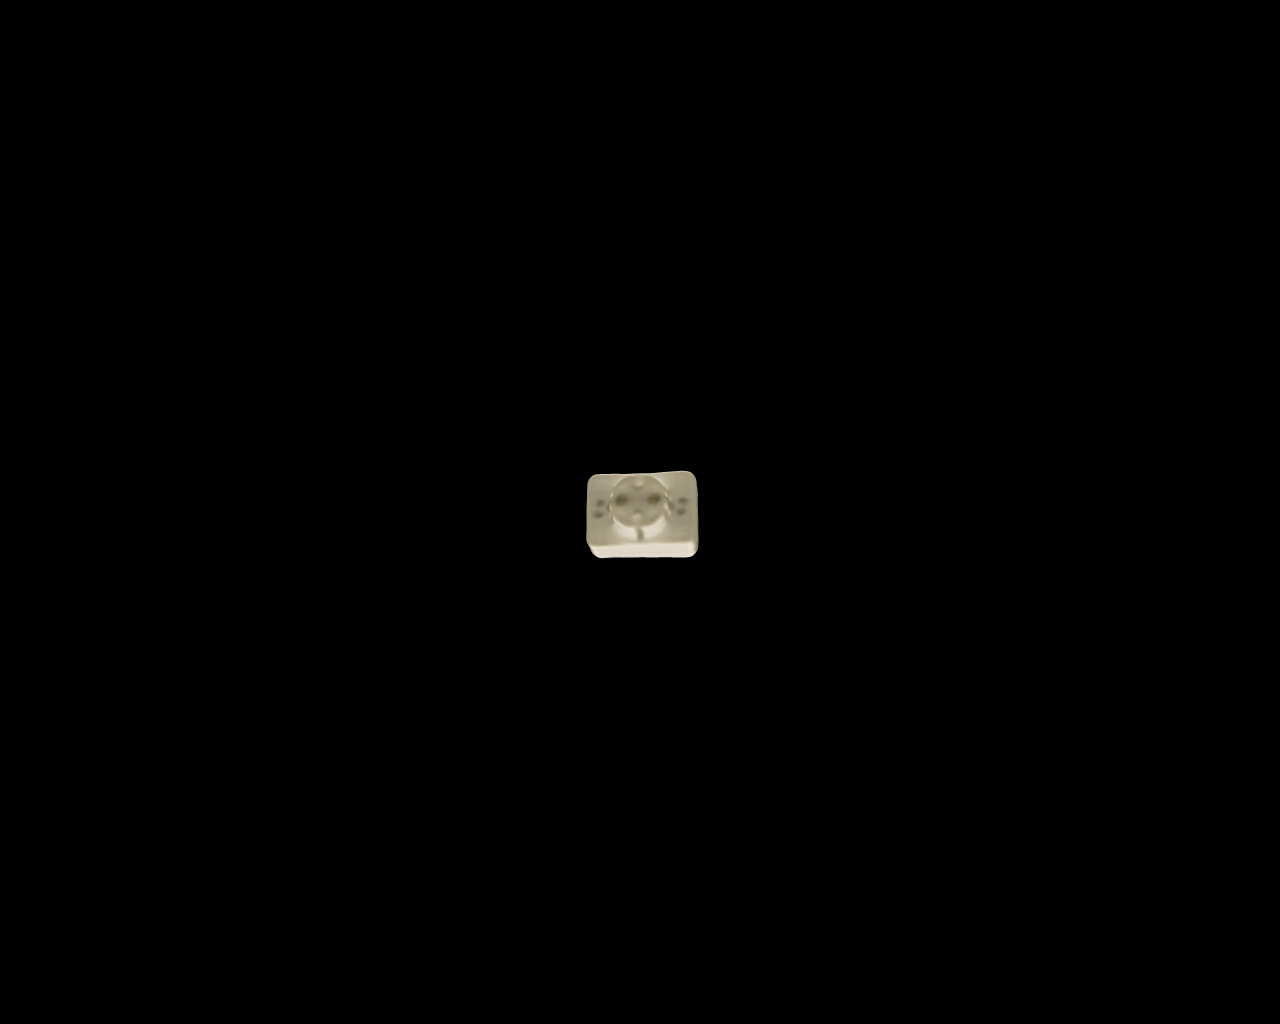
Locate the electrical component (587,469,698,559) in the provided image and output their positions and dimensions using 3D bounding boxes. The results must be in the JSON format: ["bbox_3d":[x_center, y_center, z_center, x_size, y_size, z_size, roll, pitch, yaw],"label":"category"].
[{"bbox_3d":[0.001,-0.003,0.650,0.066,0.047,0.076,-1,-15,5],"label":"electrical component"}]
